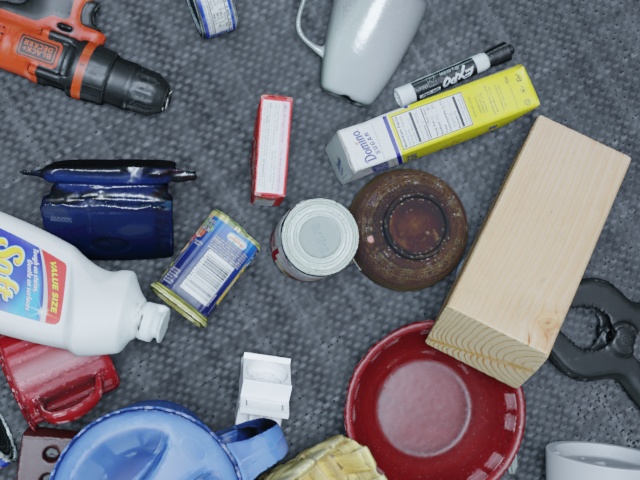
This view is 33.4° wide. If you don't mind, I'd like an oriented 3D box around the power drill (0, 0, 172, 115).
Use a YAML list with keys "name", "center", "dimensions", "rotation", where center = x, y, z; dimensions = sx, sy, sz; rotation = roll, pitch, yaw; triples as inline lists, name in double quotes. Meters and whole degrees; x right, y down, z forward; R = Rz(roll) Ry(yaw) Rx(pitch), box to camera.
- name: "power drill"
  center: [-0.197, -0.216, 0.939]
  dimensions: [0.184, 0.057, 0.187]
  rotation: [19, 84, -5]

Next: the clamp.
- name: "clamp"
  center: [0.280, 0.082, 0.981]
  dimensions: [0.210, 0.036, 0.164]
  rotation: [24, 82, -11]

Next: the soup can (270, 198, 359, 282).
- name: "soup can"
  center: [-0.006, 0.001, 0.924]
  dimensions: [0.068, 0.102, 0.068]
  rotation: [1, 86, -7]

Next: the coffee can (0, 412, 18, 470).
- name: "coffee can"
  center: [-0.336, 0.175, 0.874]
  dimensions: [0.140, 0.103, 0.103]
  rotation: [-31, 90, -8]

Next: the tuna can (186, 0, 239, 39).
- name: "tuna can"
  center: [-0.101, -0.221, 0.937]
  dimensions: [0.033, 0.086, 0.086]
  rotation: [-20, 89, -6]

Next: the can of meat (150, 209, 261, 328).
- name: "can of meat"
  center: [-0.097, 0.025, 0.913]
  dimensions: [0.057, 0.102, 0.084]
  rotation: [38, 81, -4]

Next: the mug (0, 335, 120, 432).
- name: "mug"
  center: [-0.216, 0.108, 0.891]
  dimensions: [0.081, 0.117, 0.093]
  rotation: [-23, 126, -13]

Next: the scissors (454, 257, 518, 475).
- name: "scissors"
  center: [0.184, 0.105, 0.983]
  dimensions: [0.096, 0.016, 0.202]
  rotation: [-20, 89, -8]

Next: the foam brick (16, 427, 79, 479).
- name: "foam brick"
  center: [-0.229, 0.202, 0.910]
  dimensions: [0.053, 0.051, 0.078]
  rotation: [6, 85, -7]

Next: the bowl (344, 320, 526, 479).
- name: "bowl"
  center: [0.098, 0.152, 0.950]
  dimensions: [0.162, 0.055, 0.162]
  rotation: [0, 86, -7]

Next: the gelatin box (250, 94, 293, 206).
- name: "gelatin box"
  center: [-0.044, -0.078, 0.940]
  dimensions: [0.030, 0.073, 0.089]
  rotation: [4, 86, -6]

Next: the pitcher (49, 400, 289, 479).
- name: "pitcher"
  center: [-0.121, 0.183, 0.828]
  dimensions: [0.149, 0.243, 0.145]
  rotation: [21, 84, -5]

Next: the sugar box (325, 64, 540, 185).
- name: "sugar box"
  center: [0.097, -0.100, 0.948]
  dimensions: [0.176, 0.093, 0.048]
  rotation: [-23, 88, -7]

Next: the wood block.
- name: "wood block"
  center: [0.180, 0.009, 0.917]
  dimensions: [0.091, 0.090, 0.206]
  rotation: [26, 65, 5]

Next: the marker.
- name: "marker"
  center: [0.126, -0.155, 0.992]
  dimensions: [0.121, 0.020, 0.020]
  rotation: [-24, 89, -8]

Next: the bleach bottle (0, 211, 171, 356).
- name: "bleach bottle"
  center: [-0.240, 0.026, 0.855]
  dimensions: [0.251, 0.068, 0.102]
  rotation: [16, 74, 6]
